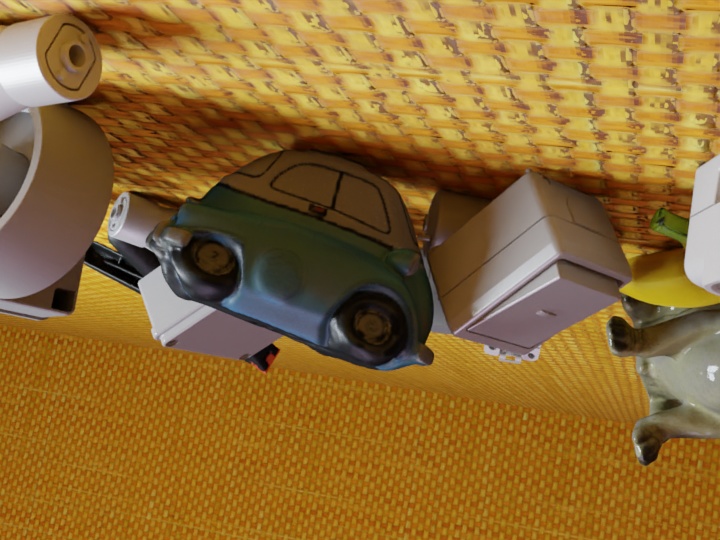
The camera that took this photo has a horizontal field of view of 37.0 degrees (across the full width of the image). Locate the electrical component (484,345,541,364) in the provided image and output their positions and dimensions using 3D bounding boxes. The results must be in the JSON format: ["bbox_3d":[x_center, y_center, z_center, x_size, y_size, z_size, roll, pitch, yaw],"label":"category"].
[{"bbox_3d":[0.111,0.027,0.760,0.042,0.063,0.081,9,131,7],"label":"electrical component"}]

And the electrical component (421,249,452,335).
[{"bbox_3d":[0.051,0.016,0.823,0.089,0.055,0.050,6,170,25],"label":"electrical component"}]

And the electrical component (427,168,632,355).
[{"bbox_3d":[0.084,0.005,0.563,0.062,0.061,0.096,17,135,-39],"label":"electrical component"}]

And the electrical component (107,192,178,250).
[{"bbox_3d":[-0.152,-0.032,0.794,0.065,0.044,0.044,21,166,-32],"label":"electrical component"}]

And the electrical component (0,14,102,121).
[{"bbox_3d":[-0.140,-0.084,0.446,0.065,0.044,0.044,-2,166,33],"label":"electrical component"}]

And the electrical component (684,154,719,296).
[{"bbox_3d":[0.176,-0.019,0.451,0.054,0.059,0.095,10,171,-1],"label":"electrical component"}]

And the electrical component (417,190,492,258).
[{"bbox_3d":[0.071,-0.021,0.615,0.078,0.040,0.040,11,171,-6],"label":"electrical component"}]

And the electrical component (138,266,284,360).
[{"bbox_3d":[-0.087,0.014,0.796,0.109,0.056,0.109,-33,155,21],"label":"electrical component"}]

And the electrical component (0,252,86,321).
[{"bbox_3d":[-0.217,-0.034,0.631,0.109,0.108,0.056,16,166,-36],"label":"electrical component"}]

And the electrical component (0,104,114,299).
[{"bbox_3d":[-0.186,-0.046,0.540,0.108,0.108,0.060,5,164,29],"label":"electrical component"}]
